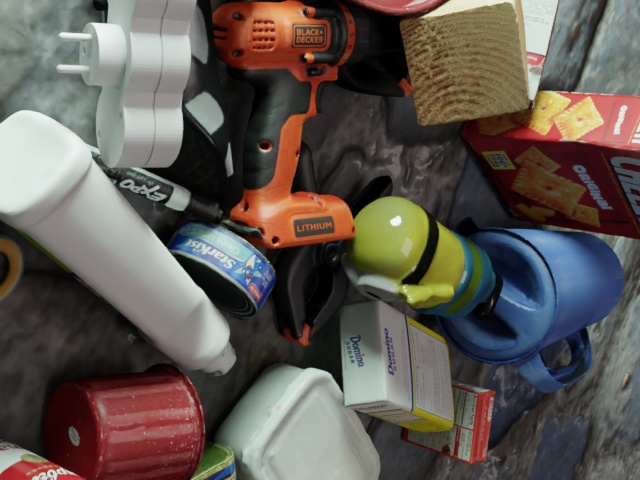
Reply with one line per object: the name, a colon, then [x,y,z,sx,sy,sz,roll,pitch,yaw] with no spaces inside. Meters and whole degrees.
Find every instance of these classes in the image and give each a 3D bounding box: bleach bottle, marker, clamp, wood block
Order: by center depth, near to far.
bleach bottle: [-0.128,0.023,0.729,0.068,0.103,0.250,-47,133,-10]
marker: [-0.122,-0.040,0.747,0.121,0.020,0.020,24,80,-24]
clamp: [0.023,-0.201,0.895,0.209,0.036,0.164,40,70,-42]
wood block: [0.126,-0.184,0.903,0.206,0.090,0.091,-74,152,-59]
clamp: [-0.006,0.001,0.914,0.120,0.039,0.171,28,77,-34]

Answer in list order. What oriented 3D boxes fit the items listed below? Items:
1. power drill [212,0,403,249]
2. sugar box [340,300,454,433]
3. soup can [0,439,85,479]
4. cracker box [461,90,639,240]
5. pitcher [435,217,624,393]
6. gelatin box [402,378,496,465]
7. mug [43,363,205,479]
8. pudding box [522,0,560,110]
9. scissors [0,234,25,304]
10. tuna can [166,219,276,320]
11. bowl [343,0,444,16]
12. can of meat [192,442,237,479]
power drill: [-0.007,-0.093,0.834,0.184,0.057,0.188,-8,105,-39]
sugar box: [0.073,0.120,0.984,0.176,0.048,0.093,31,51,-56]
soup can: [-0.192,0.174,0.693,0.068,0.102,0.068,-15,110,-46]
cracker box: [0.271,-0.073,1.075,0.164,0.214,0.072,49,62,-43]
pitcher: [0.233,0.059,1.117,0.242,0.145,0.149,-4,109,-55]
gelatin box: [0.129,0.177,1.071,0.030,0.089,0.073,-1,100,-49]
mug: [-0.142,0.148,0.755,0.081,0.093,0.117,1,96,-44]
pudding box: [0.176,-0.191,1.031,0.039,0.090,0.113,35,68,-83]
scissors: [-0.248,0.064,0.669,0.096,0.016,0.202,26,80,-49]
tuna can: [-0.076,0.023,0.801,0.033,0.086,0.086,-59,136,-23]
bowl: [0.033,-0.241,0.819,0.161,0.055,0.162,7,76,-29]
can of meat: [-0.108,0.216,0.837,0.101,0.058,0.084,-23,114,-44]
